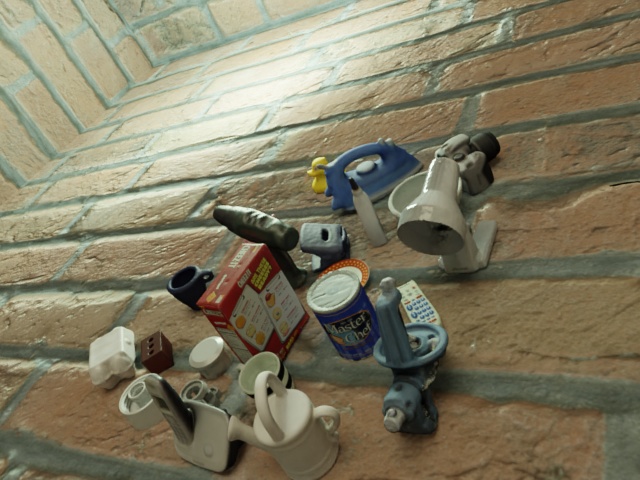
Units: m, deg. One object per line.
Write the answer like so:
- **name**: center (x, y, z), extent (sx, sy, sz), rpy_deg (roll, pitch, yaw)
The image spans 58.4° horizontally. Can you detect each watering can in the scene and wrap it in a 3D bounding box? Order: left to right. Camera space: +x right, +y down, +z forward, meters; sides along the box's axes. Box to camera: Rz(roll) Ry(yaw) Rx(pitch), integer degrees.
- **watering can**: center (-0.059, 0.286, 0.888), extent (0.173, 0.194, 0.100), rpy_deg (-30, 34, -2)

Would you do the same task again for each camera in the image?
- **camera**: center (0.349, -0.194, 1.312), extent (0.137, 0.101, 0.142), rpy_deg (-32, 34, -5)

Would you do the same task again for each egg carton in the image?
- **egg carton**: center (-0.477, 0.271, 1.326), extent (0.107, 0.070, 0.150), rpy_deg (-31, 33, -3)

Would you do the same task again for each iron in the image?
- **iron**: center (0.121, -0.182, 1.426), extent (0.258, 0.142, 0.118), rpy_deg (-28, 34, 2)

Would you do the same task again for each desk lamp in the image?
- **desk lamp**: center (0.239, -0.033, 1.076), extent (0.117, 0.214, 0.203), rpy_deg (-3, 41, 34)

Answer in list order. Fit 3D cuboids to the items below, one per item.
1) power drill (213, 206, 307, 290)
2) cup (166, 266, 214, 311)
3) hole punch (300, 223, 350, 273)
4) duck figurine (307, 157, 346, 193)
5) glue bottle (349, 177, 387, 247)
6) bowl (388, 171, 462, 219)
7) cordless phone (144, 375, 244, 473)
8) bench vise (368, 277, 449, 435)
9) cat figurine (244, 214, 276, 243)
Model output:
- **power drill**: center (-0.122, 0.016, 1.280), extent (0.228, 0.209, 0.076), rpy_deg (8, 48, 42)
- **cup**: center (-0.293, 0.118, 1.371), extent (0.117, 0.095, 0.091), rpy_deg (-21, 34, 12)
- **hole punch**: center (0.012, 0.005, 1.303), extent (0.101, 0.091, 0.108), rpy_deg (-19, 35, 14)
- **duck figurine**: center (0.015, -0.187, 1.560), extent (0.104, 0.086, 0.077), rpy_deg (-27, 34, 2)
- **glue bottle**: center (0.100, -0.069, 1.262), extent (0.037, 0.173, 0.078), rpy_deg (-23, 34, 9)
- **bowl**: center (0.240, -0.079, 1.262), extent (0.167, 0.075, 0.167), rpy_deg (-19, 35, 14)
- **cordless phone**: center (-0.222, 0.308, 0.985), extent (0.147, 0.185, 0.094), rpy_deg (0, 43, 36)
- **bench vise**: center (0.135, 0.176, 0.868), extent (0.121, 0.220, 0.207), rpy_deg (-19, 35, 15)
- **cat figurine**: center (-0.136, -0.006, 1.401), extent (0.067, 0.118, 0.128), rpy_deg (6, 47, 41)
